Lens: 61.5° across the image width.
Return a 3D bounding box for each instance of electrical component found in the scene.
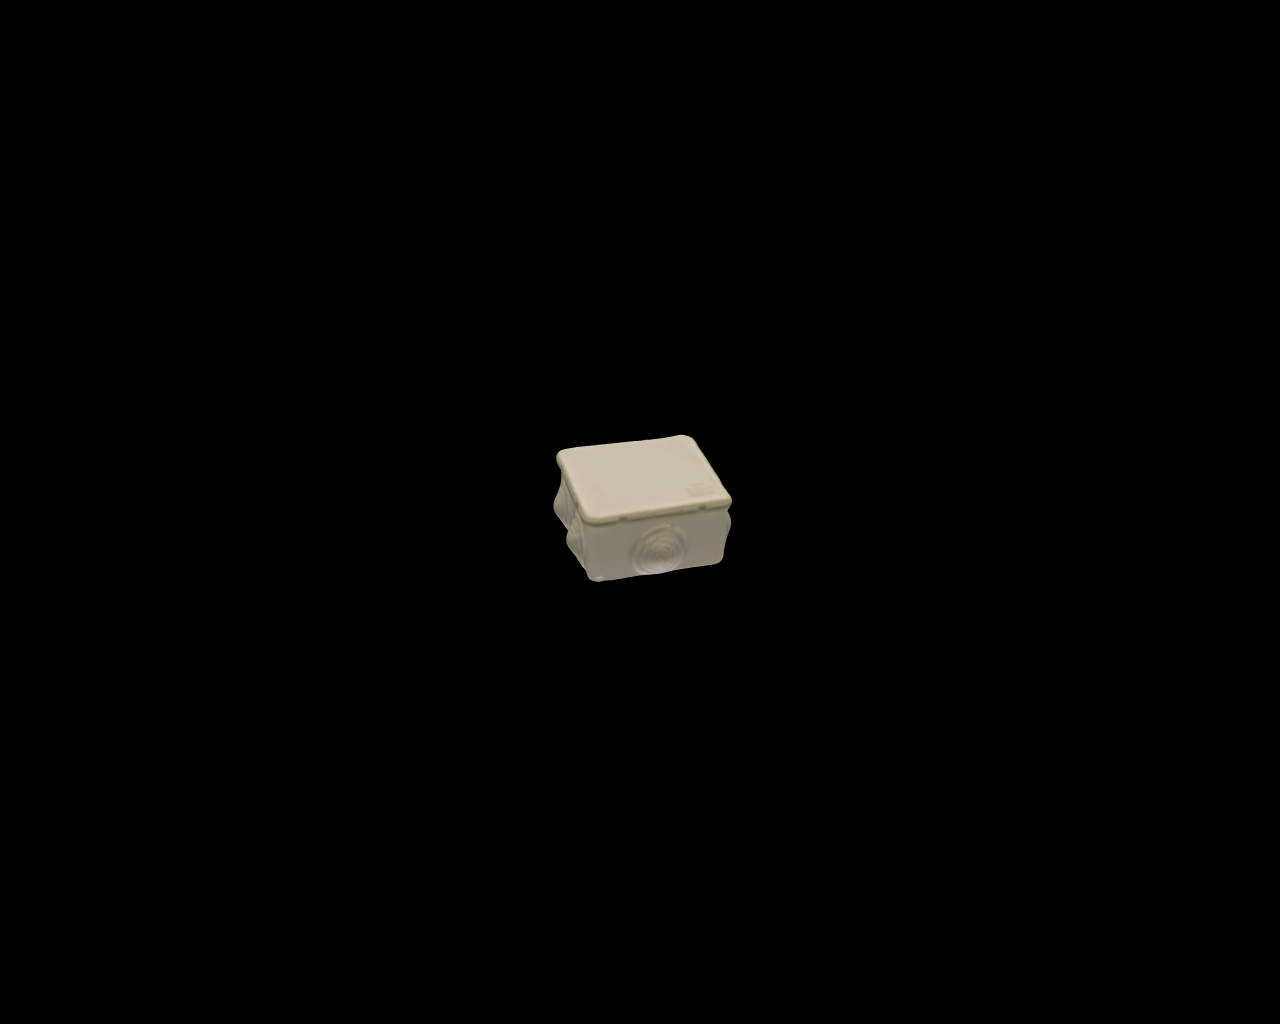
[{"bbox_3d":[0.001,-0.003,0.650,0.100,0.048,0.100,-8,31,-13],"label":"electrical component"}]
